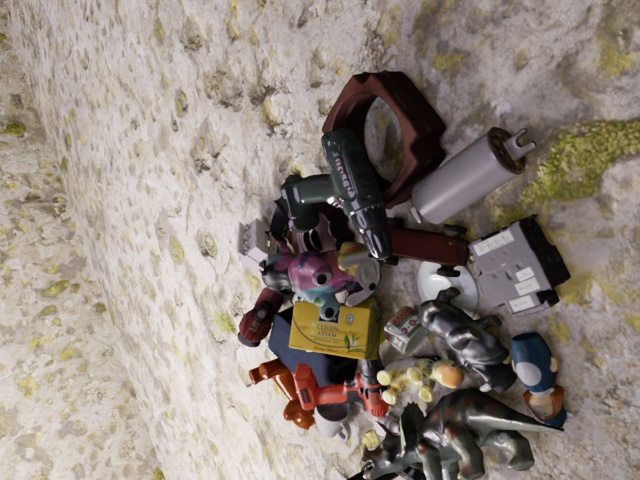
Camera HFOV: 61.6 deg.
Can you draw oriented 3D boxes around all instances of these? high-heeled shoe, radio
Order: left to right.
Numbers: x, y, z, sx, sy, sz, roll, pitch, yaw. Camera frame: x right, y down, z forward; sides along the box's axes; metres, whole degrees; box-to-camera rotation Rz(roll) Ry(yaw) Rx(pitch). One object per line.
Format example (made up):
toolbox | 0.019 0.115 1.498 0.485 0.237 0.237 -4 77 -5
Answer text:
high-heeled shoe | -0.075 0.084 1.231 0.145 0.086 0.248 48 160 0
radio | -0.020 0.262 1.257 0.230 0.073 0.131 35 129 32

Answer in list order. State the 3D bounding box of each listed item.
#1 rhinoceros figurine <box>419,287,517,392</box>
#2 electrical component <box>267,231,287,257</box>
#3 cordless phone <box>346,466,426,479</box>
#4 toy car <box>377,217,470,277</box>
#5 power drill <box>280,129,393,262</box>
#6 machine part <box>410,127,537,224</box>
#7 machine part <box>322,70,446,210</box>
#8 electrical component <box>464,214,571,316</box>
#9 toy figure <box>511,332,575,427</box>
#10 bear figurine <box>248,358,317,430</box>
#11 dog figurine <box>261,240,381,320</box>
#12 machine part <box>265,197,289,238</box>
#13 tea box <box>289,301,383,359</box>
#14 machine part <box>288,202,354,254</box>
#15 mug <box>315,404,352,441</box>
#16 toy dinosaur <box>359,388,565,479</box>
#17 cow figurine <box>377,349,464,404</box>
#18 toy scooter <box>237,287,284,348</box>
rhinoceros figurine | 0.239 0.166 0.878 0.190 0.073 0.112 43 135 21
electrical component | -0.090 0.027 1.219 0.102 0.045 0.078 -148 63 -64
cordless phone | 0.142 0.472 1.051 0.147 0.184 0.088 21 115 47
toy car | 0.177 0.010 0.931 0.202 0.053 0.089 9 91 49
power drill | 0.023 -0.063 0.936 0.207 0.086 0.232 -13 93 57
machine part | 0.219 -0.093 0.811 0.243 0.079 0.079 -37 74 51
machine part | 0.106 -0.170 0.922 0.201 0.087 0.201 57 139 19
electrical component | 0.292 0.043 0.793 0.115 0.058 0.134 -32 78 54
toy figure | 0.332 0.217 0.814 0.064 0.058 0.154 169 82 -74
bear figurine | -0.082 0.394 1.356 0.120 0.132 0.196 -37 69 56
dog figurine | -0.008 0.054 1.060 0.219 0.191 0.108 27 139 55
machine part | -0.085 -0.047 1.254 0.084 0.039 0.138 50 136 21
tea box | 0.031 0.174 1.050 0.170 0.068 0.098 0 80 30
machine part | -0.002 -0.003 1.151 0.180 0.056 0.179 25 124 44
mug | 0.036 0.423 1.262 0.110 0.081 0.107 41 144 30
toy dinosaur | 0.237 0.330 0.930 0.404 0.131 0.192 -48 41 35
cow figurine | 0.195 0.244 0.981 0.167 0.098 0.068 -19 94 37
toy scooter | -0.139 0.178 1.335 0.075 0.184 0.135 31 109 0
